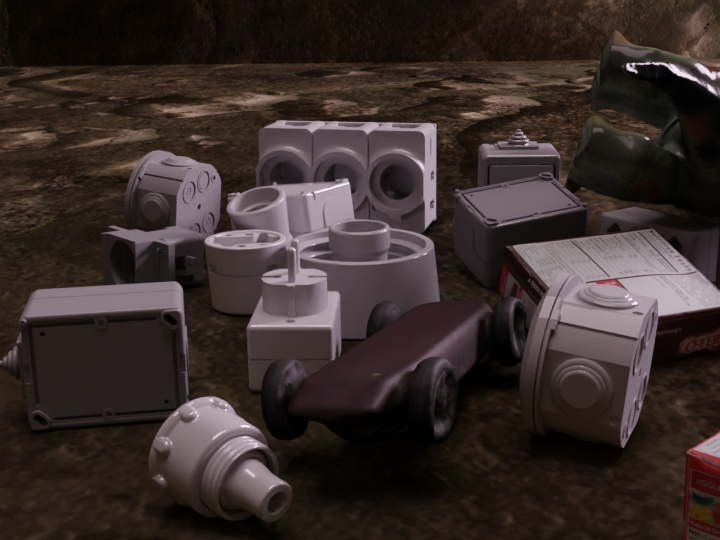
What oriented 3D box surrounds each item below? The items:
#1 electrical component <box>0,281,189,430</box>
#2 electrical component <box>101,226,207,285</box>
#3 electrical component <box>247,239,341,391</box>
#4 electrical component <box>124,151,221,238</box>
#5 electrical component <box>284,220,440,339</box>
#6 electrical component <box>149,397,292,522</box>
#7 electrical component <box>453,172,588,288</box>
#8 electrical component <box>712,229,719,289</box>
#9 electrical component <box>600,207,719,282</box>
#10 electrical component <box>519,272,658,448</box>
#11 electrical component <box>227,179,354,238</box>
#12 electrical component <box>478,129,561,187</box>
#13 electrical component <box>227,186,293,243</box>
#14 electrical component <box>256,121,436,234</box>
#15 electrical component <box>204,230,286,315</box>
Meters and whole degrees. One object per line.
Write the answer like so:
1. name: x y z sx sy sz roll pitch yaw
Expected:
1. electrical component: -0.140 0.043 0.570 0.096 0.061 0.061 -3 16 -9
2. electrical component: -0.149 -0.007 0.786 0.064 0.042 0.081 -11 19 -43
3. electrical component: -0.037 0.022 0.611 0.047 0.076 0.065 0 16 3
4. electrical component: -0.154 -0.056 0.892 0.051 0.080 0.080 12 19 22
5. electrical component: 0.000 0.000 0.715 0.108 0.060 0.108 -1 16 0
6. electrical component: -0.055 0.085 0.453 0.048 0.048 0.062 -16 28 -42
7. electrical component: 0.123 -0.028 0.797 0.096 0.061 0.061 -12 32 -16
8. electrical component: 0.291 0.005 0.685 0.113 0.057 0.078 -1 16 -1
9. electrical component: 0.231 -0.017 0.785 0.076 0.047 0.083 -12 19 -35
10. electrical component: 0.111 0.044 0.522 0.051 0.080 0.080 12 20 23
11. electrical component: -0.058 -0.036 0.858 0.096 0.061 0.062 1 14 36
12. electrical component: 0.128 -0.064 0.867 0.062 0.096 0.061 0 16 3
13. electrical component: -0.068 -0.023 0.791 0.044 0.065 0.044 -12 29 7
14. electrical component: -0.011 -0.084 0.957 0.150 0.089 0.061 3 16 14
15. electrical component: -0.078 0.001 0.739 0.055 0.047 0.055 -1 15 0
